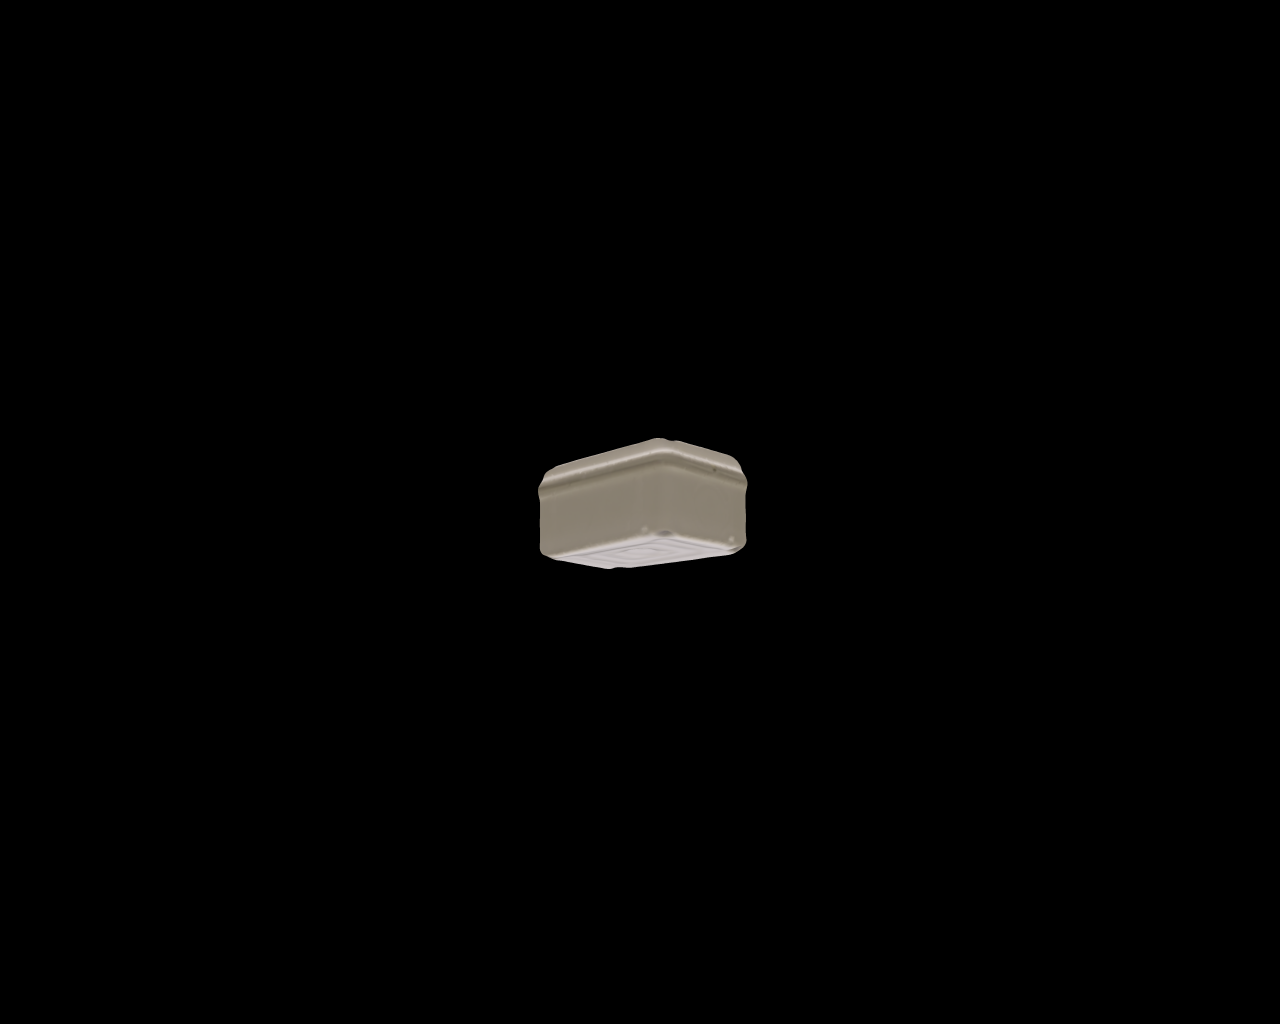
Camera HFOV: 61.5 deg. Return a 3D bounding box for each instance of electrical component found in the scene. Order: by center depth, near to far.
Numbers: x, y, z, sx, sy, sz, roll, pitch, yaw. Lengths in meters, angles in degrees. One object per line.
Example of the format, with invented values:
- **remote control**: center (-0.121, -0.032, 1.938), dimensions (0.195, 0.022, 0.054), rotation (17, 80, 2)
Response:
- **electrical component**: center (0.001, -0.003, 0.650), dimensions (0.113, 0.057, 0.078), rotation (-11, -16, 42)
